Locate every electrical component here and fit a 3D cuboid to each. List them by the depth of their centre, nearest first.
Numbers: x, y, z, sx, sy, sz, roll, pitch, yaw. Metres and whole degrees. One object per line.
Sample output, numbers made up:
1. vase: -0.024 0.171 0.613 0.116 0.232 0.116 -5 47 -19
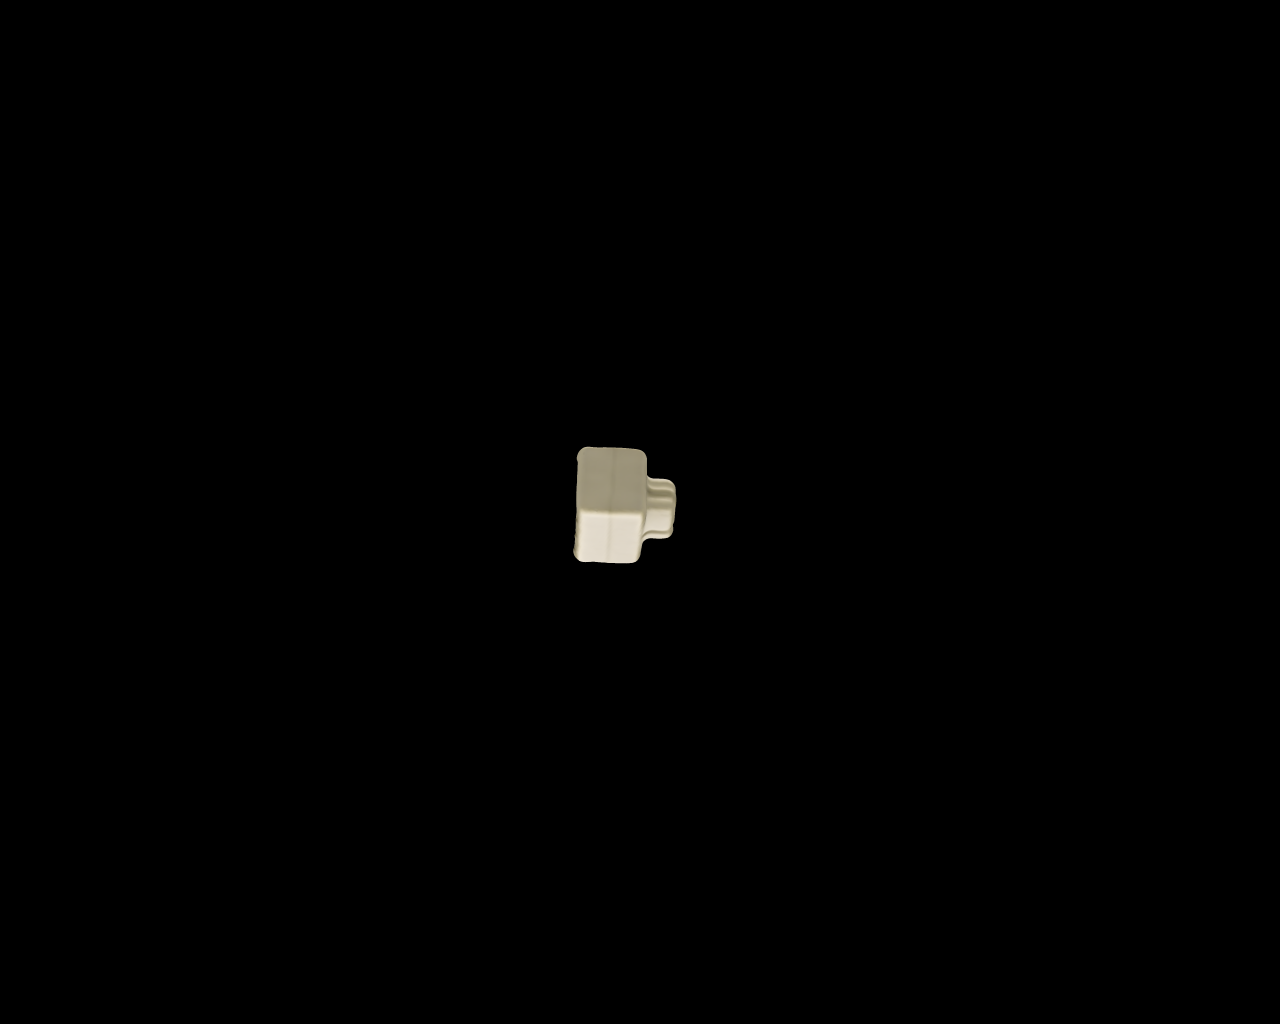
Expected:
1. electrical component: 0.001 -0.003 0.650 0.077 0.047 0.065 2 -31 -3
